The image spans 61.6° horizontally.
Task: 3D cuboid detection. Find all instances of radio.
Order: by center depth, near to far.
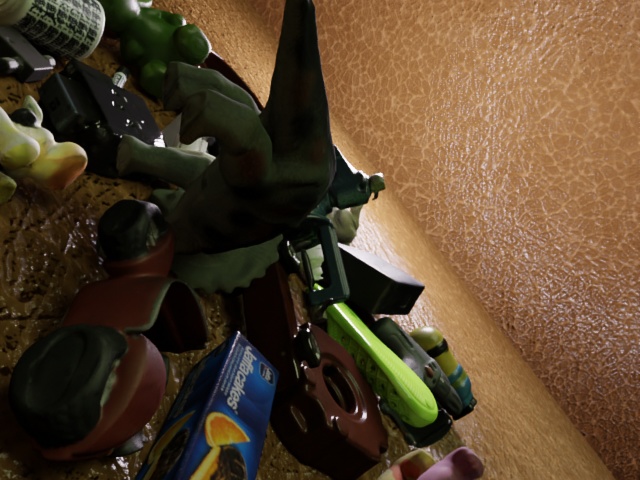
[{"bbox_3d":[0.098,0.075,0.970,0.131,0.073,0.229,33,8,25],"label":"radio"}]

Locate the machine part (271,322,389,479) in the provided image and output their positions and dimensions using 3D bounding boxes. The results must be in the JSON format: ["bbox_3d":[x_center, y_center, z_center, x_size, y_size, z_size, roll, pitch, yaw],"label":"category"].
[{"bbox_3d":[0.008,0.176,0.605,0.179,0.056,0.179,48,15,-17],"label":"machine part"}]

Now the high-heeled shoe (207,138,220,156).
[{"bbox_3d":[-0.115,-0.091,0.754,0.249,0.086,0.145,-117,-155,-69],"label":"high-heeled shoe"}]

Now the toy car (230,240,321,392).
[{"bbox_3d":[-0.053,0.080,0.576,0.202,0.089,0.053,-109,176,-48],"label":"toy car"}]

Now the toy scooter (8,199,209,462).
[{"bbox_3d":[-0.129,0.074,0.380,0.135,0.075,0.184,74,19,-48],"label":"toy scooter"}]

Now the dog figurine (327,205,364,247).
[{"bbox_3d":[-0.026,-0.054,0.976,0.190,0.121,0.172,5,44,-50],"label":"dog figurine"}]

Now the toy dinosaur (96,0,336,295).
[{"bbox_3d":[-0.065,-0.052,0.471,0.192,0.405,0.131,14,64,-36],"label":"toy dinosaur"}]

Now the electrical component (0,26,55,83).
[{"bbox_3d":[-0.319,-0.197,0.563,0.063,0.021,0.094,48,17,-12],"label":"electrical component"}]

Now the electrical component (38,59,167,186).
[{"bbox_3d":[-0.235,-0.126,0.584,0.115,0.058,0.134,55,15,17],"label":"electrical component"}]

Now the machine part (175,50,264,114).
[{"bbox_3d":[-0.179,-0.244,0.949,0.200,0.087,0.202,37,20,-43],"label":"machine part"}]

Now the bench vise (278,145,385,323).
[{"bbox_3d":[-0.002,-0.006,0.752,0.128,0.224,0.240,98,-19,-66],"label":"bench vise"}]

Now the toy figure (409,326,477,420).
[{"bbox_3d":[0.227,0.244,1.009,0.180,0.089,0.082,51,9,5],"label":"toy figure"}]

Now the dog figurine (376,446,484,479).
[{"bbox_3d":[0.077,0.293,0.475,0.219,0.191,0.108,-32,87,-40],"label":"dog figurine"}]

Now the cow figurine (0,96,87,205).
[{"bbox_3d":[-0.260,-0.080,0.401,0.098,0.068,0.167,49,14,12],"label":"cow figurine"}]

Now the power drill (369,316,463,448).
[{"bbox_3d":[0.162,0.237,0.863,0.232,0.086,0.207,49,20,-4],"label":"power drill"}]

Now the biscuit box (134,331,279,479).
[{"bbox_3d":[-0.082,0.151,0.397,0.062,0.059,0.203,48,16,-13],"label":"biscuit box"}]

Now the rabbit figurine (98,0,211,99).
[{"bbox_3d":[-0.269,-0.326,0.807,0.170,0.121,0.159,40,12,-44],"label":"rabbit figurine"}]
